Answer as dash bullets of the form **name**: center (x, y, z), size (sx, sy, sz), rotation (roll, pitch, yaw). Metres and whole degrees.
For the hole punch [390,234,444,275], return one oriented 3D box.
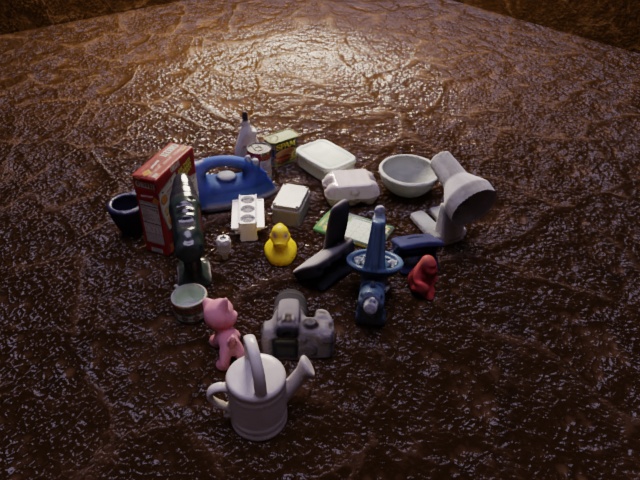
- **hole punch**: center (0.221, 0.017, 1.332), size (0.109, 0.091, 0.101), rotation (-6, 38, -9)

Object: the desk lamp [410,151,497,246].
- **desk lamp**: center (0.314, -0.091, 1.375), size (0.118, 0.214, 0.202), rotation (-15, 41, -20)

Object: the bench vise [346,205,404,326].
- **bench vise**: center (0.124, 0.054, 1.175), size (0.121, 0.220, 0.207), rotation (-6, 38, -9)

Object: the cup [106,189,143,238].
- **cup**: center (-0.462, -0.062, 1.404), size (0.091, 0.095, 0.117), rotation (3, 38, 2)

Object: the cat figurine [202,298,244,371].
- **cat figurine**: center (-0.184, 0.167, 1.101), size (0.067, 0.118, 0.127), rotation (-15, 41, -20)

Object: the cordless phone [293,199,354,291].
- **cordless phone**: center (0.012, 0.005, 1.263), size (0.093, 0.185, 0.148), rotation (26, 44, 28)

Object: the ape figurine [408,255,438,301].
- **ape figurine**: center (0.232, 0.074, 1.258), size (0.078, 0.092, 0.076), rotation (-27, 46, -32)

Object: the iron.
- **iron**: center (-0.240, -0.167, 1.510), size (0.259, 0.141, 0.118), rotation (-11, 39, -16)

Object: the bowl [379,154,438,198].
- **bowl**: center (0.242, -0.166, 1.581), size (0.167, 0.075, 0.167), rotation (1, 38, -1)

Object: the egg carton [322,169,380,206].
- **egg carton**: center (0.083, -0.140, 1.546), size (0.150, 0.069, 0.107), rotation (-5, 38, -8)

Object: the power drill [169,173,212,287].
- **power drill**: center (-0.285, -0.005, 1.245), size (0.076, 0.208, 0.229), rotation (-8, 39, -12)

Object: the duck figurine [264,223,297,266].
- **duck figurine**: center (-0.093, -0.001, 1.347), size (0.077, 0.086, 0.104), rotation (-1, 38, -3)

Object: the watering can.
- **watering can**: center (-0.099, 0.234, 0.955), size (0.173, 0.194, 0.100), rotation (-24, 44, -29)

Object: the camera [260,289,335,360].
- **camera**: center (-0.043, 0.156, 1.135), size (0.143, 0.101, 0.136), rotation (1, 38, -1)

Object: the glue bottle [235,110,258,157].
- **glue bottle**: center (-0.209, -0.290, 1.644), size (0.078, 0.173, 0.037), rotation (-11, 39, -15)
